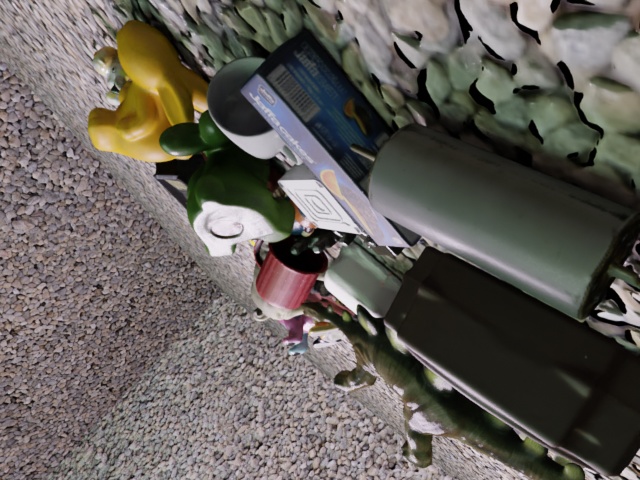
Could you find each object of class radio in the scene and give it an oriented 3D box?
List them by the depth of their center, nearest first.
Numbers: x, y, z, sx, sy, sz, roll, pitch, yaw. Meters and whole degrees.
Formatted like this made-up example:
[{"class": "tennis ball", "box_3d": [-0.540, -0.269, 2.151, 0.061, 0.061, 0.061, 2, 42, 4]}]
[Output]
[{"class": "radio", "box_3d": [-0.246, -0.103, 1.090, 0.131, 0.073, 0.230, 50, 164, -26]}]

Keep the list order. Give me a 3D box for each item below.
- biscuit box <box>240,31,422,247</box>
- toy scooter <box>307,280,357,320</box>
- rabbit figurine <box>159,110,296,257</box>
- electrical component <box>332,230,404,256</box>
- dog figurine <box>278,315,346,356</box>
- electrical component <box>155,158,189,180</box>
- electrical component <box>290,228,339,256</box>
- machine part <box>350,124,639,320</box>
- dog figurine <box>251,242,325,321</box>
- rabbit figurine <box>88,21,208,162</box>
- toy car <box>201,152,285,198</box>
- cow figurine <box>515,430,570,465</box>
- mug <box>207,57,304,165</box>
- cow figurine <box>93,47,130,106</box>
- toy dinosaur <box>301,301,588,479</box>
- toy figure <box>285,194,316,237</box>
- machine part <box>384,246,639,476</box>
[{"class": "biscuit box", "box_3d": [0.023, -0.082, 0.477, 0.202, 0.059, 0.063, 47, 165, -17]}, {"class": "toy scooter", "box_3d": [0.009, 0.098, 0.992, 0.135, 0.075, 0.184, 40, 170, -13]}, {"class": "rabbit figurine", "box_3d": [-0.120, -0.087, 0.650, 0.159, 0.121, 0.170, 43, -147, -51]}, {"class": "electrical component", "box_3d": [0.056, -0.008, 0.632, 0.078, 0.045, 0.102, 49, 164, -20]}, {"class": "dog figurine", "box_3d": [-0.043, 0.131, 1.199, 0.108, 0.192, 0.219, 65, -172, -62]}, {"class": "electrical component", "box_3d": [-0.232, -0.146, 0.800, 0.047, 0.075, 0.119, 105, 160, -45]}, {"class": "electrical component", "box_3d": [-0.002, -0.002, 0.766, 0.063, 0.094, 0.021, -6, 107, 29]}, {"class": "machine part", "box_3d": [0.120, -0.019, 0.374, 0.243, 0.079, 0.079, 31, 162, 33]}, {"class": "dog figurine", "box_3d": [-0.083, 0.034, 0.882, 0.121, 0.172, 0.190, 21, 160, 43]}, {"class": "rabbit figurine", "box_3d": [-0.216, -0.186, 0.689, 0.162, 0.122, 0.173, 26, 132, 16]}, {"class": "toy car", "box_3d": [-0.124, -0.110, 0.801, 0.202, 0.053, 0.089, 31, 165, 33]}, {"class": "cow figurine", "box_3d": [0.268, 0.227, 0.678, 0.127, 0.085, 0.195, 48, 163, 1]}, {"class": "mug", "box_3d": [-0.052, -0.119, 0.548, 0.109, 0.081, 0.107, 38, 176, 7]}, {"class": "cow figurine", "box_3d": [-0.281, -0.224, 0.845, 0.098, 0.068, 0.167, 25, 162, 34]}, {"class": "toy dinosaur", "box_3d": [0.143, 0.179, 0.644, 0.472, 0.105, 0.198, 30, 137, 34]}, {"class": "toy figure", "box_3d": [-0.019, -0.044, 0.707, 0.064, 0.058, 0.154, 39, 161, -8]}, {"class": "machine part", "box_3d": [0.167, 0.096, 0.442, 0.202, 0.087, 0.200, 30, -179, 36]}]
